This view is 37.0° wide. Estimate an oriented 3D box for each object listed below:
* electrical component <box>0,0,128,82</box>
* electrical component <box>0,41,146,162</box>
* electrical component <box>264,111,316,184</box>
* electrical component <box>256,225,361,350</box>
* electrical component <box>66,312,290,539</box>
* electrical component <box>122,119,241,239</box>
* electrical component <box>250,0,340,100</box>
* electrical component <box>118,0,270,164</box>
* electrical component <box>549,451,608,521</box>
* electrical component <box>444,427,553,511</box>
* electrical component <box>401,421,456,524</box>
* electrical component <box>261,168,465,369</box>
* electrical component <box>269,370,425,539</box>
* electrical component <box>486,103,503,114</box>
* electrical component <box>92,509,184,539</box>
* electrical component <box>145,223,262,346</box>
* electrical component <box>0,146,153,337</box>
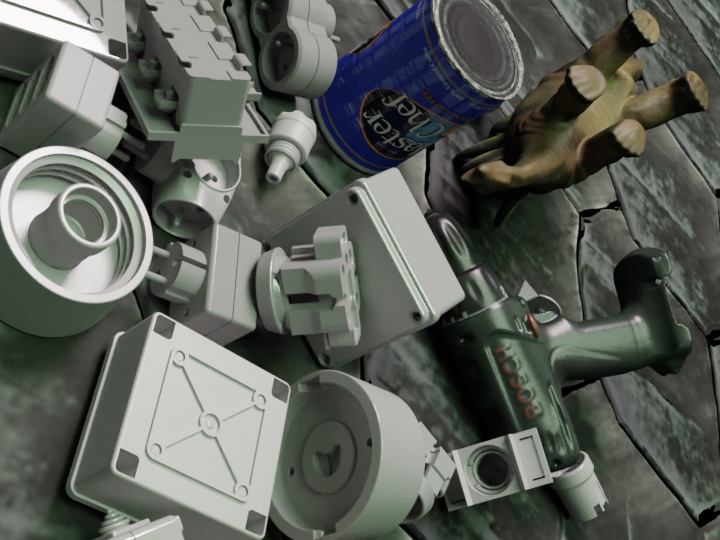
[{"bbox_3d":[-0.209,-0.177,0.682,0.109,0.056,0.108,12,61,-41],"label":"electrical component"},{"bbox_3d":[-0.171,-0.091,0.667,0.077,0.066,0.047,30,50,-31],"label":"electrical component"},{"bbox_3d":[-0.056,-0.090,0.808,0.035,0.035,0.061,40,48,-24],"label":"electrical component"},{"bbox_3d":[-0.034,0.013,0.704,0.058,0.057,0.078,-68,152,-67],"label":"electrical component"},{"bbox_3d":[-0.104,0.099,0.638,0.109,0.056,0.108,33,47,-29],"label":"electrical component"},{"bbox_3d":[-0.124,-0.072,0.721,0.079,0.044,0.077,33,49,-30],"label":"electrical component"},{"bbox_3d":[-0.045,-0.201,0.864,0.074,0.052,0.138,6,65,-44],"label":"electrical component"},{"bbox_3d":[-0.113,-0.128,0.700,0.079,0.063,0.121,-2,37,-28],"label":"electrical component"},{"bbox_3d":[0.183,0.182,0.903,0.040,0.040,0.046,-42,106,-48],"label":"electrical component"},{"bbox_3d":[0.102,0.150,0.812,0.064,0.081,0.042,26,47,-72],"label":"electrical component"},{"bbox_3d":[0.034,0.146,0.765,0.066,0.048,0.055,52,35,-12],"label":"electrical component"},{"bbox_3d":[0.000,0.000,0.761,0.056,0.109,0.108,-29,91,-52],"label":"electrical component"},{"bbox_3d":[-0.007,0.123,0.692,0.060,0.108,0.108,20,56,-45],"label":"electrical component"},{"bbox_3d":[0.121,-0.182,1.030,0.045,0.045,0.055,41,46,-22],"label":"electrical component"},{"bbox_3d":[-0.126,0.176,0.573,0.061,0.062,0.096,-12,78,-48],"label":"electrical component"},{"bbox_3d":[-0.109,0.005,0.693,0.077,0.047,0.065,24,53,-35],"label":"electrical component"},{"bbox_3d":[-0.173,-0.021,0.631,0.108,0.060,0.108,23,54,-36],"label":"electrical component"}]
